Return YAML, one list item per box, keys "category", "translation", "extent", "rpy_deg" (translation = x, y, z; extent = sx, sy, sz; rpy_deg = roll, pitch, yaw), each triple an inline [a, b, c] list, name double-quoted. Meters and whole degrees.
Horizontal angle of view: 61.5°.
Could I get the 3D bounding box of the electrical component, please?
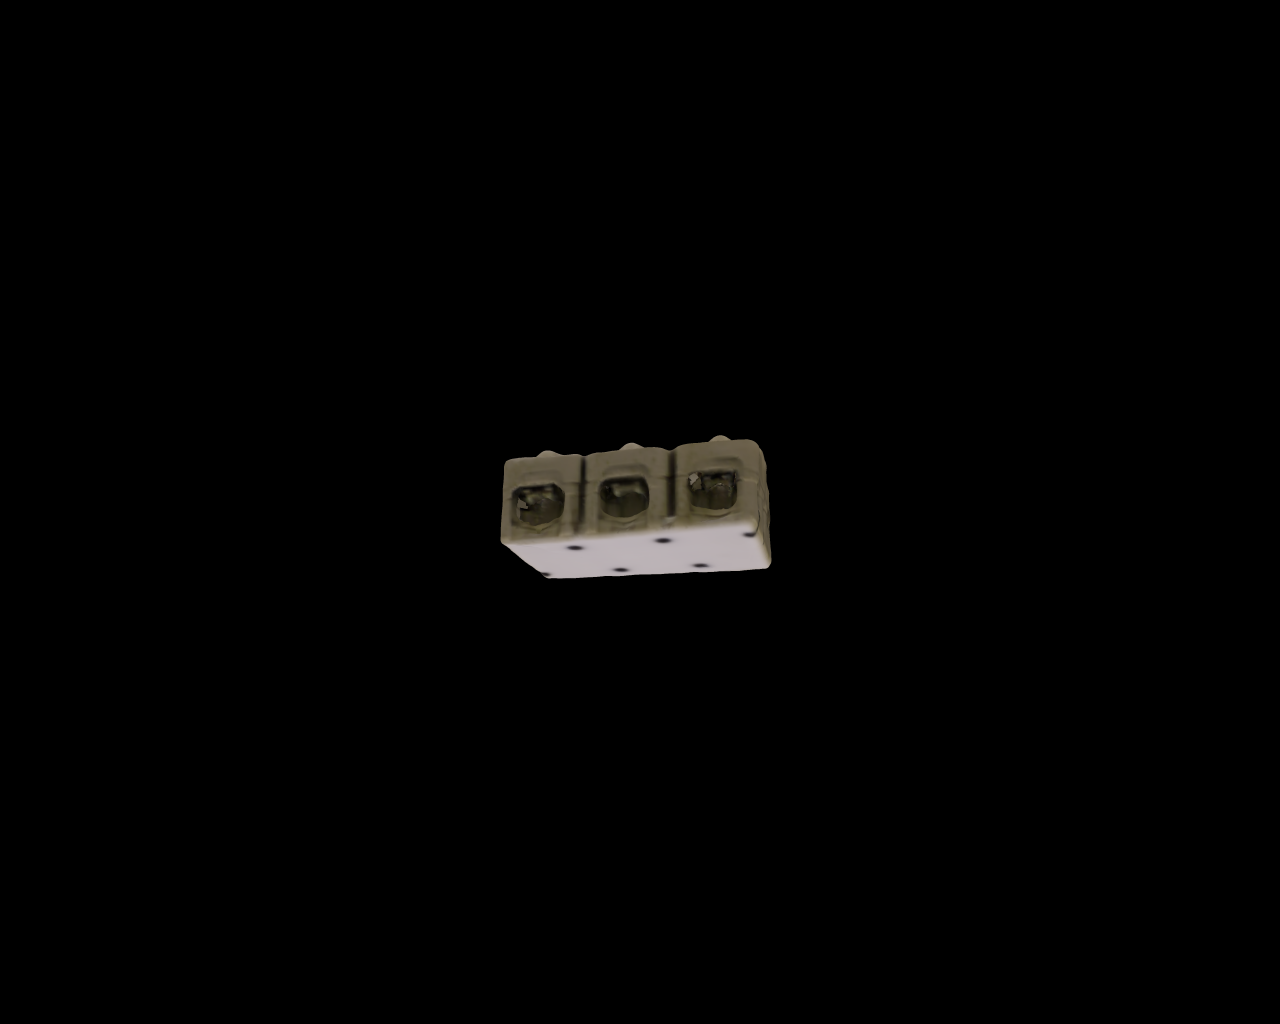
- category: "electrical component"
  translation: [0.001, -0.003, 0.650]
  extent: [0.150, 0.062, 0.089]
  rpy_deg: [-4, -19, 12]
